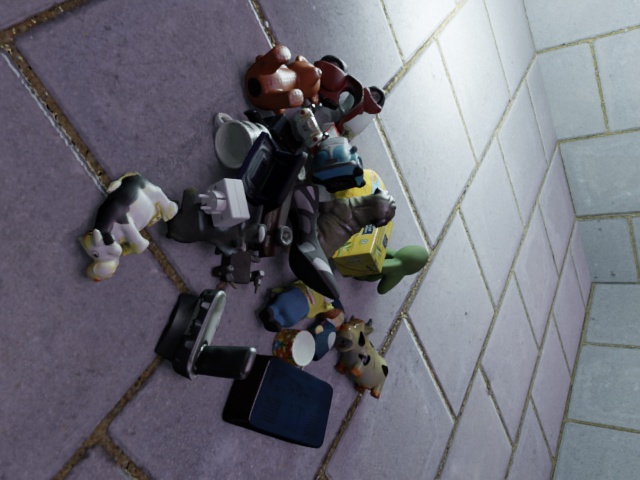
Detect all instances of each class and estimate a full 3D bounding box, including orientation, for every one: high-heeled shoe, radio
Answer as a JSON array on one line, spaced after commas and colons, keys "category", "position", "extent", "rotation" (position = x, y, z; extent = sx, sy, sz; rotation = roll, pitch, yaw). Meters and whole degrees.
[{"category": "high-heeled shoe", "position": [-0.002, -0.003, 1.065], "extent": [0.145, 0.086, 0.249], "rotation": [-30, 72, -28]}, {"category": "radio", "position": [-0.071, 0.310, 1.032], "extent": [0.229, 0.073, 0.131], "rotation": [40, 56, -45]}]

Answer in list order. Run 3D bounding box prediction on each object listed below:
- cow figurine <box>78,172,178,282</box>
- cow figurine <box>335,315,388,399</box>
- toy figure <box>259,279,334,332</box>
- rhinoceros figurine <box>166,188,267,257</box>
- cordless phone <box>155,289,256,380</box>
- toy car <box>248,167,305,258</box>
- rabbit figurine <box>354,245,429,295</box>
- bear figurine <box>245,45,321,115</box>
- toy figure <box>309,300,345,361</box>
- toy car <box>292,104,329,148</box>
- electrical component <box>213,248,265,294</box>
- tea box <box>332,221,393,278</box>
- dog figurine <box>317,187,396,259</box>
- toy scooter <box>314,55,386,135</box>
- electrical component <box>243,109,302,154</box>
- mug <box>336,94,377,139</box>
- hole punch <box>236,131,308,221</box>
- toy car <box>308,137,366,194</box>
[{"category": "cow figurine", "position": [-0.292, -0.022, 0.777], "extent": [0.098, 0.068, 0.167], "rotation": [55, 45, -27]}, {"category": "cow figurine", "position": [0.095, 0.261, 1.236], "extent": [0.194, 0.086, 0.127], "rotation": [52, 55, -32]}, {"category": "toy figure", "position": [-0.047, 0.119, 1.071], "extent": [0.180, 0.089, 0.082], "rotation": [-29, 121, -39]}, {"category": "rhinoceros figurine", "position": [-0.170, -0.027, 0.906], "extent": [0.190, 0.073, 0.112], "rotation": [5, 64, -49]}, {"category": "cordless phone", "position": [-0.158, 0.147, 0.842], "extent": [0.088, 0.184, 0.146], "rotation": [41, 57, -37]}, {"category": "toy car", "position": [-0.085, -0.064, 1.018], "extent": [0.053, 0.089, 0.202], "rotation": [39, 55, -47]}, {"category": "rabbit figurine", "position": [0.166, 0.046, 1.270], "extent": [0.159, 0.170, 0.121], "rotation": [-44, 120, -45]}, {"category": "bear figurine", "position": [-0.049, -0.315, 1.063], "extent": [0.196, 0.132, 0.120], "rotation": [-24, 103, -43]}, {"category": "toy figure", "position": [0.015, 0.189, 1.162], "extent": [0.058, 0.064, 0.154], "rotation": [33, 54, 1]}, {"category": "toy car", "position": [-0.021, -0.225, 1.070], "extent": [0.202, 0.056, 0.073], "rotation": [-90, 154, -78]}, {"category": "electrical component", "position": [-0.144, 0.054, 0.977], "extent": [0.102, 0.045, 0.078], "rotation": [25, 70, -49]}, {"category": "tea box", "position": [0.101, 0.001, 1.229], "extent": [0.068, 0.098, 0.170], "rotation": [60, 33, -32]}, {"category": "dog figurine", "position": [0.054, -0.024, 1.119], "extent": [0.121, 0.191, 0.172], "rotation": [33, 64, -45]}, {"category": "toy scooter", "position": [0.045, -0.314, 1.191], "extent": [0.184, 0.075, 0.135], "rotation": [33, 81, -3]}, {"category": "electrical component", "position": [-0.097, -0.212, 1.036], "extent": [0.119, 0.075, 0.048], "rotation": [53, 50, -32]}, {"category": "mug", "position": [0.076, -0.298, 1.259], "extent": [0.109, 0.081, 0.107], "rotation": [45, 62, -34]}, {"category": "hole punch", "position": [-0.092, -0.115, 0.936], "extent": [0.092, 0.116, 0.142], "rotation": [25, 77, -11]}, {"category": "toy car", "position": [0.041, -0.163, 1.132], "extent": [0.161, 0.109, 0.103], "rotation": [23, 58, -72]}]
